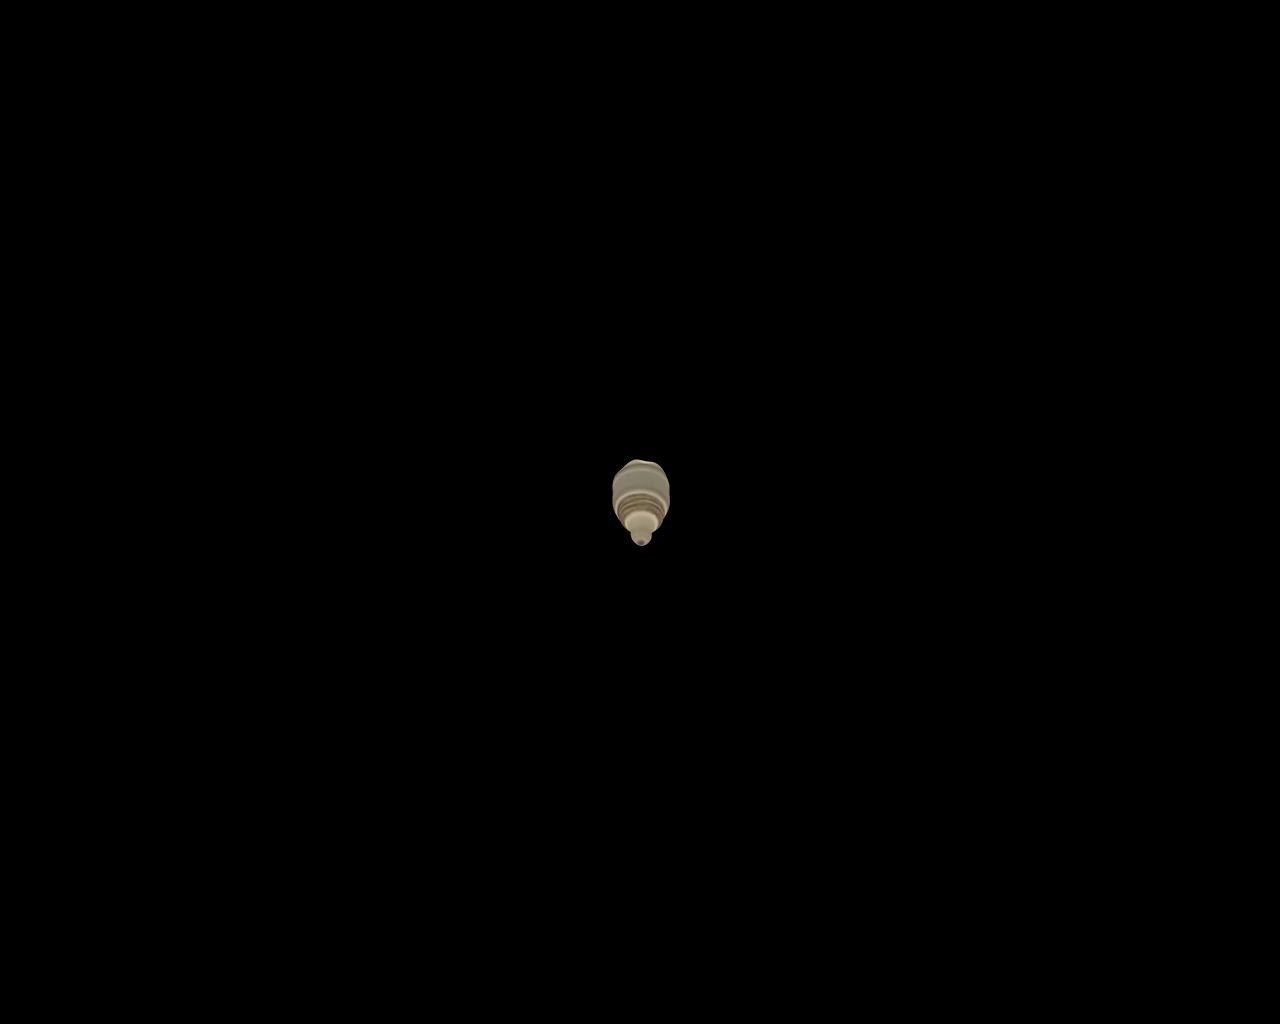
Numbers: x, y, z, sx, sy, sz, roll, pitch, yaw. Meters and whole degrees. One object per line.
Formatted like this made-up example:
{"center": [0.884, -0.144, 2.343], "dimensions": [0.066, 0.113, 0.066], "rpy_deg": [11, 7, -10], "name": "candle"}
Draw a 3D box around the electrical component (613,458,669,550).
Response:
{"center": [0.001, -0.003, 0.650], "dimensions": [0.035, 0.035, 0.061], "rpy_deg": [0, 44, 0], "name": "electrical component"}
